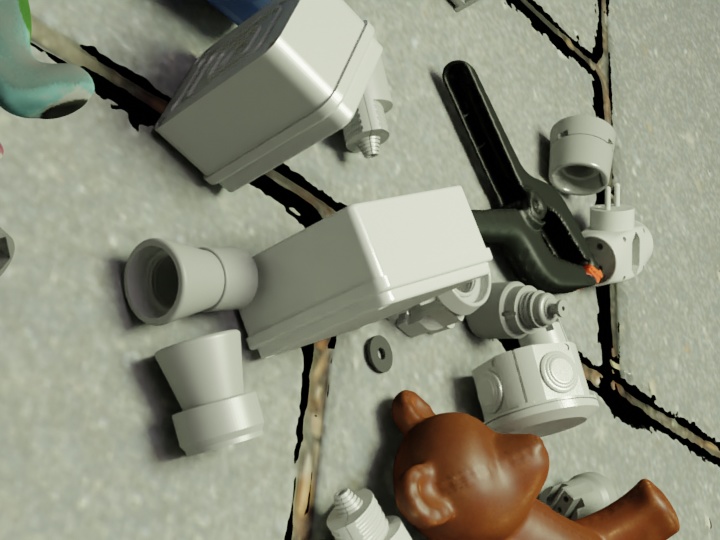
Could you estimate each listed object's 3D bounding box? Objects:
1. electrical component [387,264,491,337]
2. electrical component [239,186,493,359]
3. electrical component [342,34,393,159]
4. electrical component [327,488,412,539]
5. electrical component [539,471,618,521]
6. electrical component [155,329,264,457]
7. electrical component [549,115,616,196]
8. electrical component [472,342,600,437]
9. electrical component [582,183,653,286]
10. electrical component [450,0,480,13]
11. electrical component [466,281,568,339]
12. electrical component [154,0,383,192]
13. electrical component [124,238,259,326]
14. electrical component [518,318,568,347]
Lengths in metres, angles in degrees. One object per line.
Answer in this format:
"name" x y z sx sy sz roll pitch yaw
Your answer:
"electrical component" 0.048 0.006 0.702 0.078 0.057 0.058 40 47 -30
"electrical component" 0.000 0.000 0.611 0.109 0.109 0.056 -14 81 -50
"electrical component" -0.001 -0.113 0.710 0.043 0.043 0.081 -1 75 -49
"electrical component" 0.009 0.158 0.600 0.043 0.043 0.081 -39 103 -49
"electrical component" 0.155 0.167 0.766 0.046 0.040 0.040 -2 75 -43
"electrical component" -0.076 0.062 0.546 0.045 0.045 0.055 -9 81 -50
"electrical component" 0.187 -0.095 0.908 0.055 0.055 0.047 34 54 -35
"electrical component" 0.118 0.084 0.731 0.080 0.080 0.051 9 62 -47
"electrical component" 0.212 -0.033 0.906 0.077 0.043 0.079 -19 111 -51
"electrical component" 0.113 -0.316 0.883 0.060 0.105 0.186 37 49 -32
"electrical component" 0.110 0.028 0.752 0.040 0.078 0.040 4 84 -44
"electrical component" -0.050 -0.101 0.595 0.057 0.113 0.078 43 46 -24
"electrical component" -0.085 0.005 0.566 0.065 0.044 0.044 -3 75 -54
"electrical component" 0.139 0.063 0.796 0.040 0.040 0.046 0 68 -49
